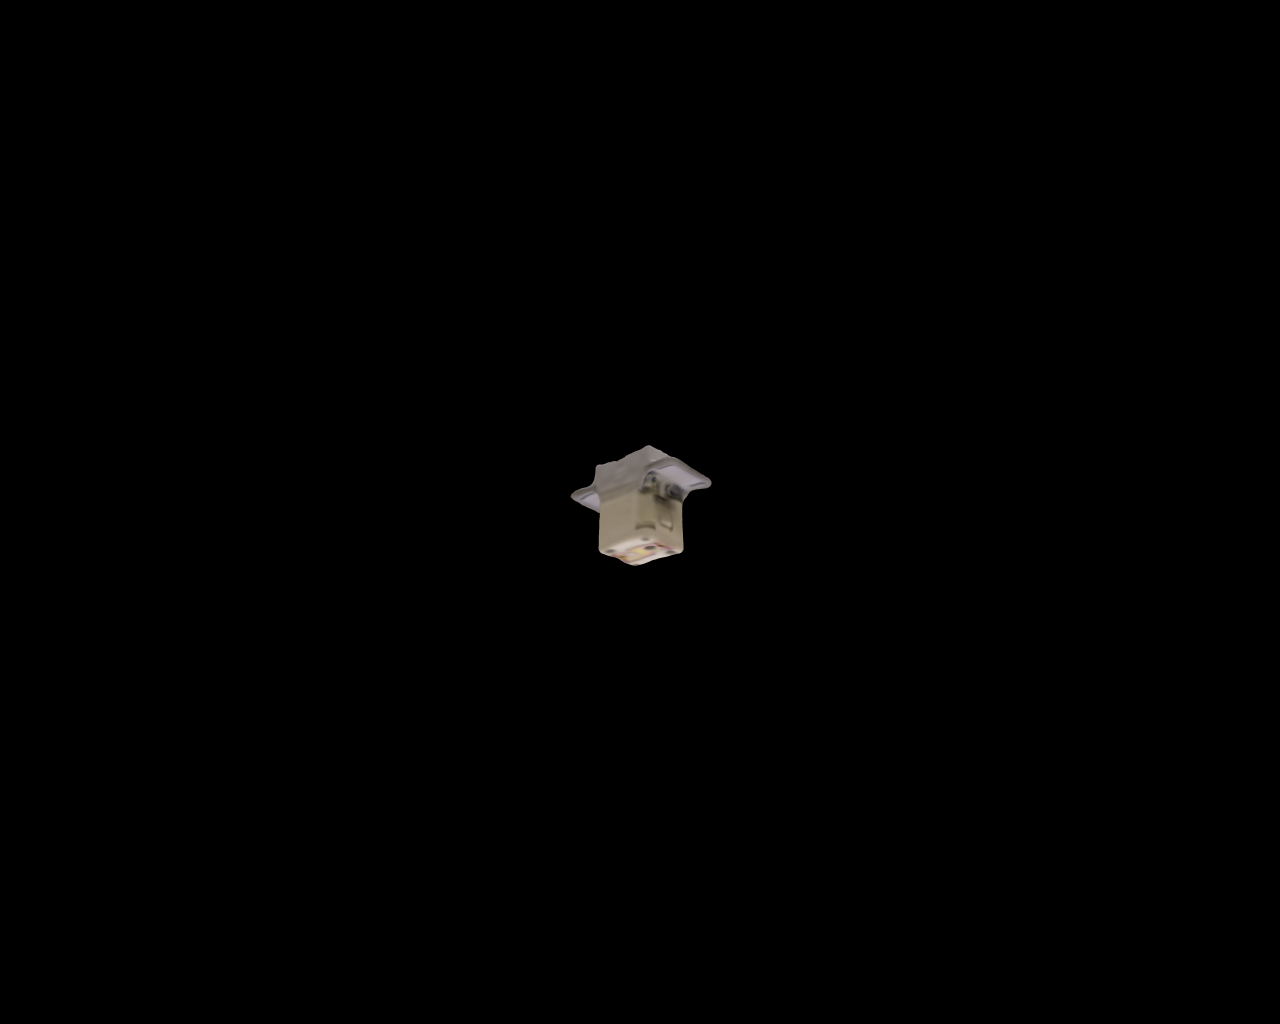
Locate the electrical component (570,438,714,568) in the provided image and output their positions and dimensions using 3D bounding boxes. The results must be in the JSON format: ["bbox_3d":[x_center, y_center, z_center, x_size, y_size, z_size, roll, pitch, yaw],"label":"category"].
[{"bbox_3d":[0.001,-0.003,0.650,0.081,0.064,0.042,-20,-32,36],"label":"electrical component"}]
